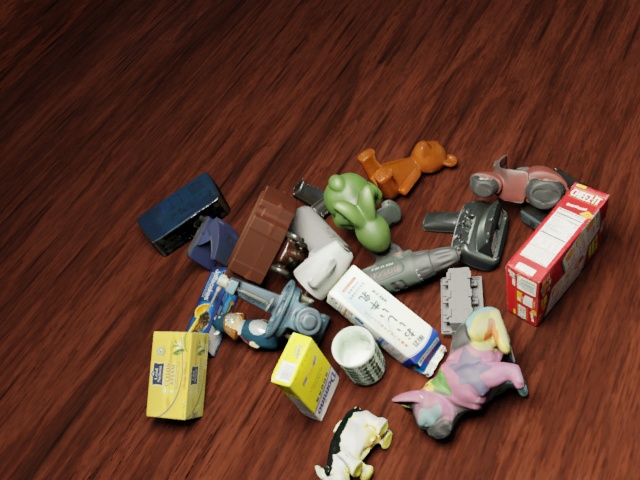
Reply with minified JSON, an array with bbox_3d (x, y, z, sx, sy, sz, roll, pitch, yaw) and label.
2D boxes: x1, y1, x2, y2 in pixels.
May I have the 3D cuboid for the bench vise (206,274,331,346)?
[{"bbox_3d":[-0.088,0.126,1.046,0.128,0.240,0.224,-64,8,2],"label":"bench vise"}]

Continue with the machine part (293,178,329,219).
[{"bbox_3d":[-0.015,-0.102,1.334,0.084,0.039,0.139,-44,51,-14],"label":"machine part"}]

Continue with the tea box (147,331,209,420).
[{"bbox_3d":[-0.288,0.271,1.092,0.098,0.068,0.169,-4,78,21],"label":"tea box"}]

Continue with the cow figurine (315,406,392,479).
[{"bbox_3d":[0.044,0.368,0.916,0.098,0.068,0.167,19,59,39],"label":"cow figurine"}]

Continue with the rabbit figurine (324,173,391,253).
[{"bbox_3d":[0.090,-0.057,1.091,0.121,0.159,0.170,-33,60,0],"label":"rabbit figurine"}]

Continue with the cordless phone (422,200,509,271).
[{"bbox_3d":[0.288,-0.013,1.123,0.184,0.088,0.146,0,55,37],"label":"cordless phone"}]

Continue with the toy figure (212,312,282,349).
[{"bbox_3d":[-0.155,0.185,1.130,0.155,0.057,0.064,16,22,9],"label":"toy figure"}]

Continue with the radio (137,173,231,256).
[{"bbox_3d":[-0.359,-0.068,1.431,0.229,0.073,0.131,-36,49,-5],"label":"radio"}]

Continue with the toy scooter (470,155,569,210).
[{"bbox_3d":[0.397,-0.123,1.075,0.184,0.075,0.135,9,32,16],"label":"toy scooter"}]

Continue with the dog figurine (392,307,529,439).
[{"bbox_3d":[0.229,0.228,0.918,0.219,0.108,0.191,-19,65,13],"label":"dog figurine"}]

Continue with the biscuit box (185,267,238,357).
[{"bbox_3d":[-0.239,0.158,1.207,0.063,0.059,0.203,1,54,23],"label":"biscuit box"}]

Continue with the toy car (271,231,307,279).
[{"bbox_3d":[-0.059,0.036,1.118,0.053,0.202,0.089,27,84,2],"label":"toy car"}]

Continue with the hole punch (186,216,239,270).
[{"bbox_3d":[-0.237,0.014,1.279,0.092,0.142,0.115,13,73,32],"label":"hole punch"}]

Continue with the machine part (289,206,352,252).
[{"bbox_3d":[-0.003,-0.004,1.223,0.079,0.079,0.243,-36,48,-7],"label":"machine part"}]

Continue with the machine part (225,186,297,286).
[{"bbox_3d":[-0.131,-0.009,1.184,0.201,0.087,0.201,-62,10,17],"label":"machine part"}]

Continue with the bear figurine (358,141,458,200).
[{"bbox_3d":[0.208,-0.180,1.245,0.196,0.131,0.120,-33,50,4],"label":"bear figurine"}]

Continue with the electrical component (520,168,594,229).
[{"bbox_3d":[0.477,-0.072,1.090,0.134,0.058,0.115,-38,47,-10],"label":"electrical component"}]

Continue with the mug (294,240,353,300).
[{"bbox_3d":[0.010,0.052,1.032,0.081,0.109,0.107,44,95,6],"label":"mug"}]

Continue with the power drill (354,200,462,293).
[{"bbox_3d":[0.162,0.015,1.130,0.232,0.085,0.207,-28,51,16],"label":"power drill"}]
